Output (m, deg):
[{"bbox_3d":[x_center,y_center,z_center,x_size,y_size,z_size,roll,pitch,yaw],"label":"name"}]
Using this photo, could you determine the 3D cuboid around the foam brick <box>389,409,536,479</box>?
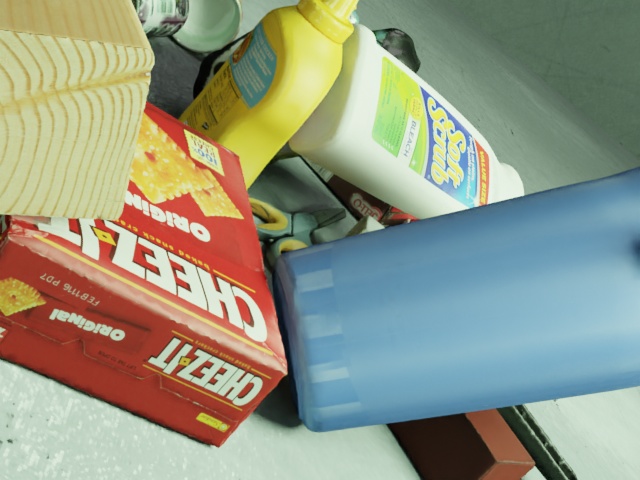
[{"bbox_3d":[0.093,0.134,0.706,0.051,0.053,0.078,17,32,-48],"label":"foam brick"}]

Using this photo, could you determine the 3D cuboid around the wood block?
[{"bbox_3d":[-0.152,-0.106,0.526,0.090,0.090,0.206,3,34,-24],"label":"wood block"}]

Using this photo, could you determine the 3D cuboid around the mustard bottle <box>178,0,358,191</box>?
[{"bbox_3d":[-0.040,-0.102,0.741,0.058,0.192,0.096,29,24,-31],"label":"mustard bottle"}]

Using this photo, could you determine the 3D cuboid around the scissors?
[{"bbox_3d":[-0.006,0.001,0.851,0.096,0.016,0.201,53,23,24],"label":"scissors"}]

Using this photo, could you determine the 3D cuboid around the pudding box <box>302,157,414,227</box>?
[{"bbox_3d":[0.043,-0.059,1.029,0.113,0.039,0.089,49,21,19],"label":"pudding box"}]

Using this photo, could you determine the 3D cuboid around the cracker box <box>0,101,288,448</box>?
[{"bbox_3d":[-0.112,-0.008,0.592,0.164,0.072,0.214,29,24,-29],"label":"cracker box"}]

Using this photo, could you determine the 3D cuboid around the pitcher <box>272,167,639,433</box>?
[{"bbox_3d":[0.097,0.043,0.648,0.242,0.149,0.145,-10,34,-5],"label":"pitcher"}]

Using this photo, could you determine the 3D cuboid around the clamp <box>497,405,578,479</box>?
[{"bbox_3d":[0.138,0.092,0.777,0.171,0.120,0.039,31,8,11],"label":"clamp"}]

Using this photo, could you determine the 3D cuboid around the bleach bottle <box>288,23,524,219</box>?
[{"bbox_3d":[0.087,-0.067,0.832,0.250,0.068,0.102,25,68,-41],"label":"bleach bottle"}]

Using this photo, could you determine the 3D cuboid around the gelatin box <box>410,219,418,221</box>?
[{"bbox_3d":[0.126,0.006,0.992,0.073,0.030,0.089,26,-8,-15],"label":"gelatin box"}]
